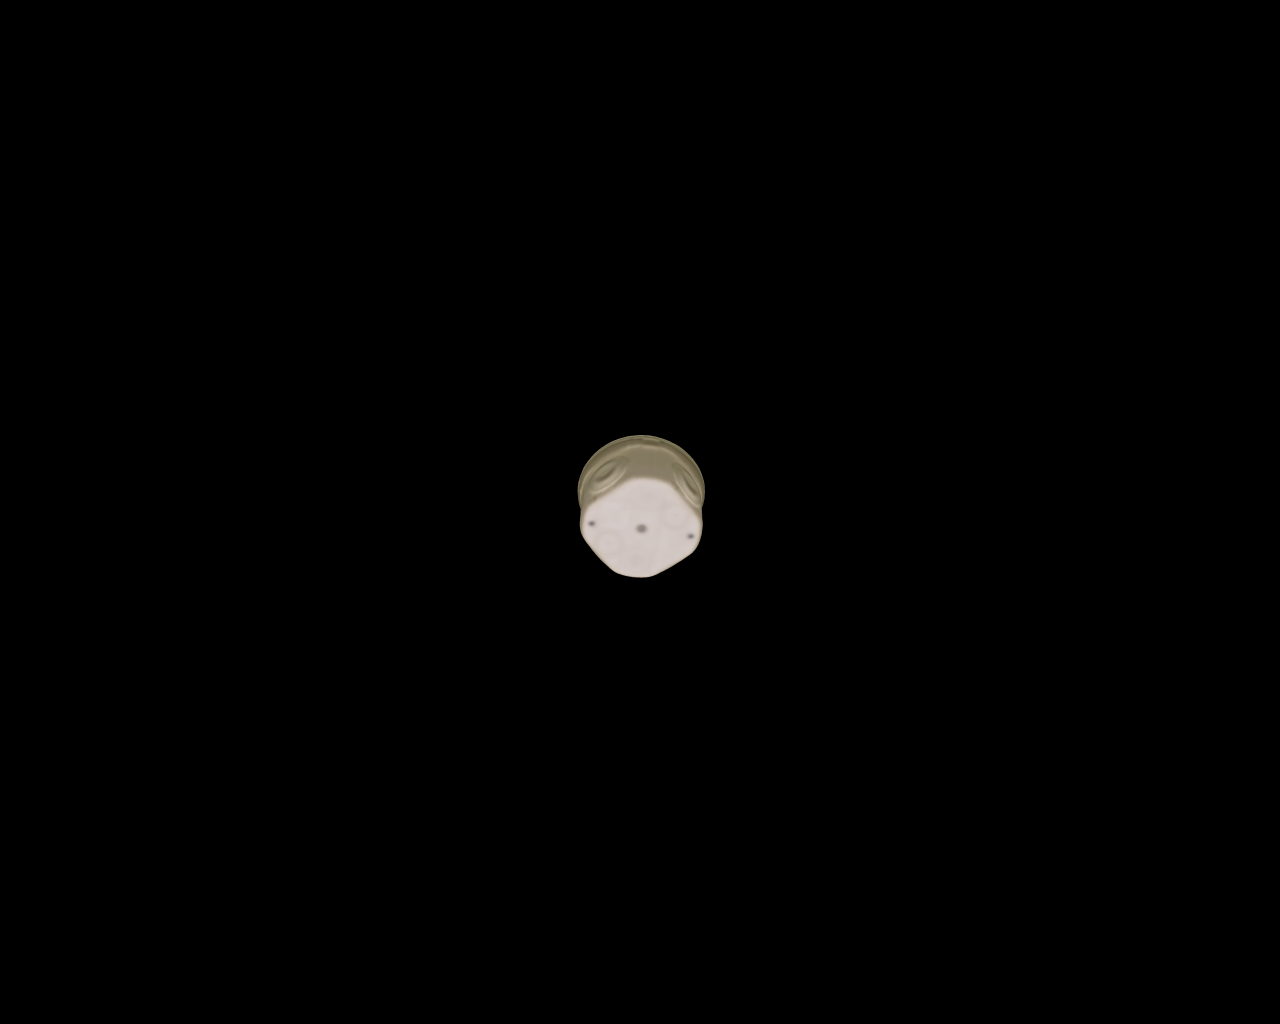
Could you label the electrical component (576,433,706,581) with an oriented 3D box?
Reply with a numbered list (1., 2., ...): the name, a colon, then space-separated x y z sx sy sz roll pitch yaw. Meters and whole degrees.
1. electrical component: 0.001 -0.003 0.650 0.080 0.080 0.051 0 31 0
